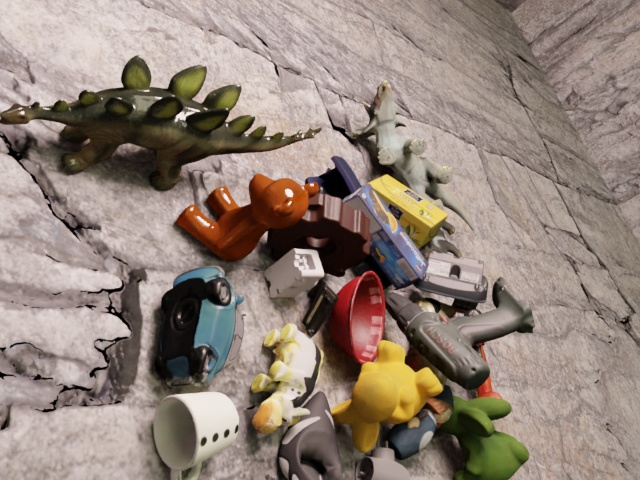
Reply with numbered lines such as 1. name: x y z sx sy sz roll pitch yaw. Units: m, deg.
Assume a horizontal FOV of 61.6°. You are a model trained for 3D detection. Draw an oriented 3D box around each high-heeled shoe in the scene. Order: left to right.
1. high-heeled shoe: 0.015 0.301 0.711 0.086 0.145 0.249 31 45 -26

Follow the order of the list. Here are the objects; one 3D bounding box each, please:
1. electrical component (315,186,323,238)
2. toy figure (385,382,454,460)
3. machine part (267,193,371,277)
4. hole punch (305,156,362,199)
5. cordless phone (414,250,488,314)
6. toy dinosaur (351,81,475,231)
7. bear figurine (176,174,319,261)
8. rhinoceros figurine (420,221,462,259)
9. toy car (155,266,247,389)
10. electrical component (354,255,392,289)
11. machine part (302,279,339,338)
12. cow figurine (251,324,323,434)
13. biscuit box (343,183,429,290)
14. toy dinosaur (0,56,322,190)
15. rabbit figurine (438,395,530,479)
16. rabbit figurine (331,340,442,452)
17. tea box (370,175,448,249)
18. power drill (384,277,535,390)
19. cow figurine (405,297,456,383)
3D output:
1. electrical component: 0.009 -0.042 1.025 0.047 0.075 0.119 24 44 -31
2. toy figure: 0.176 0.303 0.903 0.154 0.064 0.058 -33 79 -25
3. machine part: -0.002 -0.003 0.909 0.179 0.179 0.056 28 47 -27
4. hole punch: 0.050 -0.108 1.105 0.116 0.092 0.142 -14 68 -53
5. cordless phone: 0.267 0.106 1.118 0.147 0.184 0.089 12 66 12
6. toy dinosaur: 0.216 -0.177 1.292 0.404 0.131 0.192 50 7 -25
7. bear figurine: -0.107 -0.050 0.819 0.132 0.196 0.120 48 42 -3
8. rhinoceros figurine: 0.259 0.022 1.219 0.112 0.073 0.190 31 43 -26
9. toy car: -0.150 0.122 0.724 0.102 0.109 0.161 34 48 -47
10. electrical component: 0.119 0.031 1.088 0.115 0.058 0.134 44 40 -7
11. machine part: 0.000 0.105 0.878 0.039 0.084 0.139 23 8 -4
12. cow figurine: -0.044 0.213 0.786 0.098 0.068 0.167 38 41 -25
13. biscuit box: 0.120 -0.005 1.010 0.202 0.059 0.063 53 36 -8
14. toy dinosaur: -0.210 -0.165 0.804 0.471 0.198 0.105 -2 66 -43
15. rabbit figurine: 0.264 0.342 0.941 0.170 0.159 0.121 44 47 14
16. rabbit figurine: 0.088 0.236 0.825 0.122 0.162 0.173 48 6 19
17. tea box: 0.178 -0.063 1.162 0.170 0.068 0.098 35 35 18
18. power drill: 0.250 0.138 0.945 0.207 0.085 0.232 -17 42 -18
19. cow figurine: 0.210 0.194 1.031 0.127 0.085 0.195 28 42 -24
